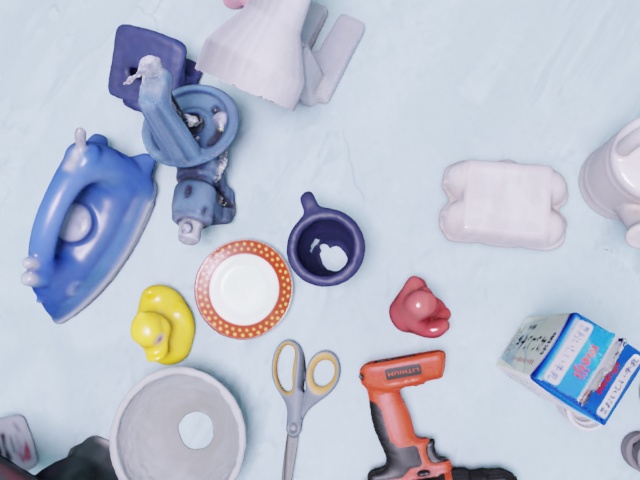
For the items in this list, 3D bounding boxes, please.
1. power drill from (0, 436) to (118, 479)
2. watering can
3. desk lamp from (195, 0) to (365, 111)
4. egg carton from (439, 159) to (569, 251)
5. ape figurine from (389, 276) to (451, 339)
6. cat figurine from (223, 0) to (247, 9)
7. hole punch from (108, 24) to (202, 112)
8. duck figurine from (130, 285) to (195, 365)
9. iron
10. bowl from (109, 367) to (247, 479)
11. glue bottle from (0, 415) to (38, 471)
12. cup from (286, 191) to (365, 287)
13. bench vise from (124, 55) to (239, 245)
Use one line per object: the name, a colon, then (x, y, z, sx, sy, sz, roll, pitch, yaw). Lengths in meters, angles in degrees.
power drill: (-0.280, 0.288, 0.637, 0.229, 0.208, 0.076, 20, 85, 10)
watering can: (0.362, -0.078, 0.619, 0.101, 0.194, 0.173, -9, 81, 6)
desk lamp: (-0.042, -0.237, 0.682, 0.117, 0.213, 0.203, 25, 86, 10)
egg carton: (0.221, -0.043, 0.695, 0.150, 0.069, 0.107, 5, 82, 8)
ape figurine: (0.119, 0.080, 0.678, 0.076, 0.092, 0.078, -10, 81, 6)
cat figurine: (-0.106, -0.346, 0.755, 0.067, 0.118, 0.127, -44, 79, -1)
hole punch: (-0.223, -0.219, 0.764, 0.108, 0.091, 0.101, 20, 85, 10)
duck figurine: (-0.206, 0.106, 0.717, 0.077, 0.086, 0.104, -15, 80, 5)
iron: (-0.311, -0.015, 0.719, 0.118, 0.141, 0.258, 21, 85, 10)
bowl: (-0.163, 0.237, 0.698, 0.167, 0.075, 0.167, -1, 82, 7)
glue bottle: (-0.406, 0.257, 0.675, 0.037, 0.173, 0.078, -28, 79, 3)
cup: (0.006, 0.003, 0.702, 0.091, 0.095, 0.118, -22, 80, 4)
bench vise: (-0.148, -0.108, 0.673, 0.121, 0.220, 0.207, -19, 80, 4)
